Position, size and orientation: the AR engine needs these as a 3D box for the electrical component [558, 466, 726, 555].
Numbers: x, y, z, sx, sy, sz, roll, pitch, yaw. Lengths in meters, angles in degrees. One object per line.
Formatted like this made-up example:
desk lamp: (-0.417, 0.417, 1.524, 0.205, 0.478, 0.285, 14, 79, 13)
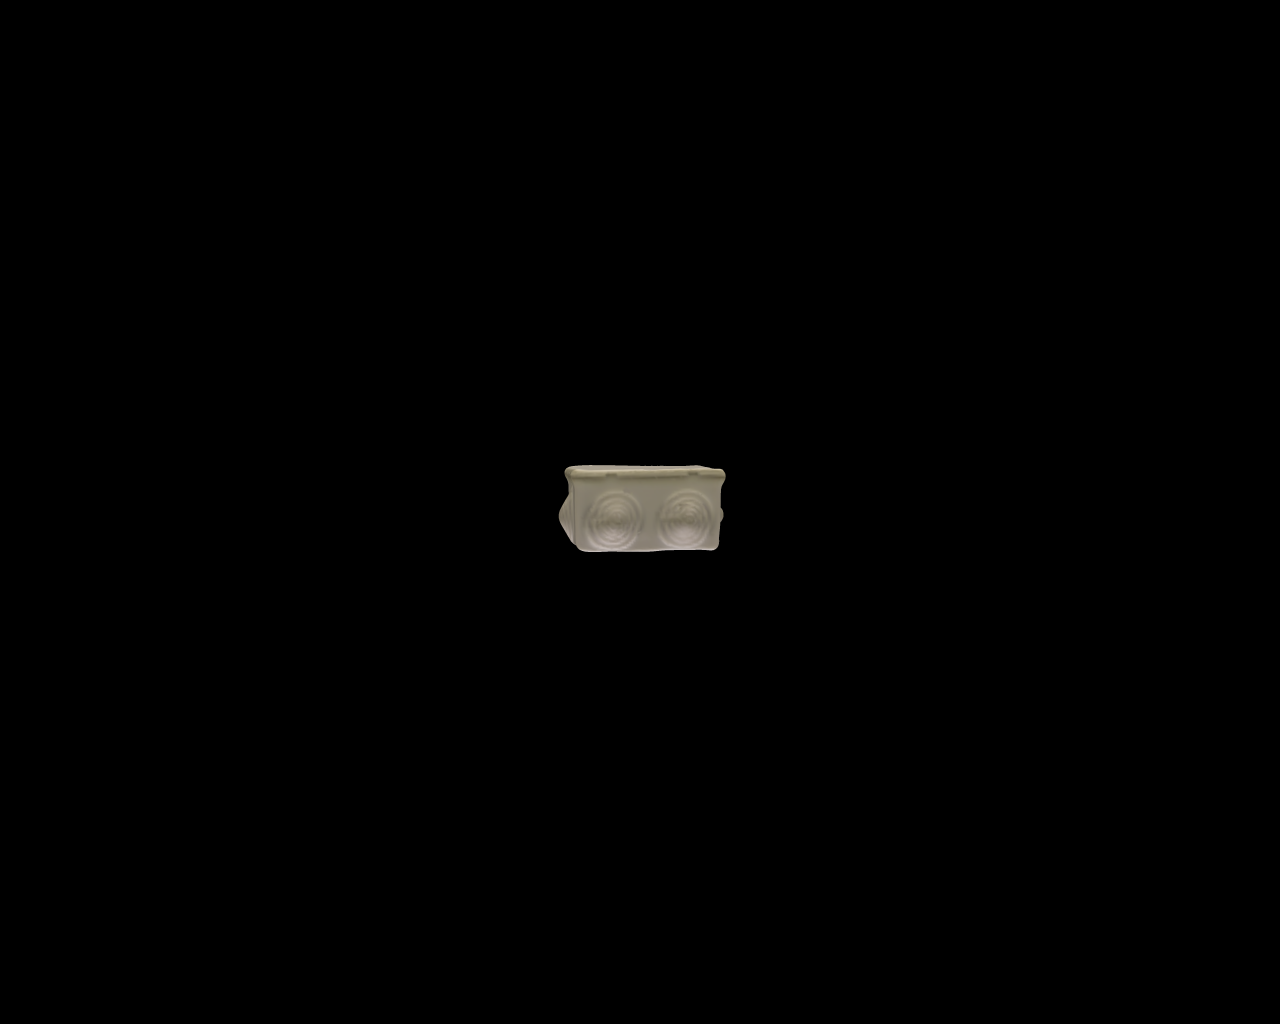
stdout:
electrical component: (0.001, -0.003, 0.650, 0.100, 0.048, 0.100, 0, 4, -7)
